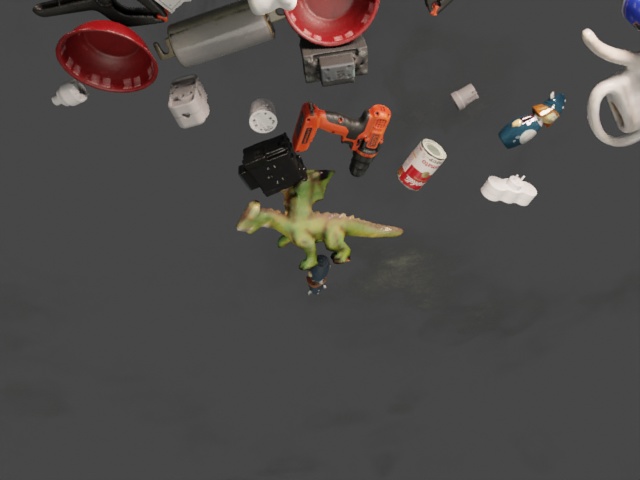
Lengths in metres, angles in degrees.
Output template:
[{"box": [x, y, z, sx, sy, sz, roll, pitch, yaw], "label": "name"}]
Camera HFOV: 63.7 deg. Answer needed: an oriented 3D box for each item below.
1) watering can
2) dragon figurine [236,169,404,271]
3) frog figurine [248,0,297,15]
[{"box": [0.647, -0.323, 1.034, 0.223, 0.106, 0.342, -26, 137, 17], "label": "watering can"}, {"box": [0.004, -0.062, 1.240, 0.411, 0.125, 0.237, -13, 131, -8], "label": "dragon figurine"}, {"box": [-0.106, -0.405, 0.765, 0.138, 0.161, 0.121, -6, 118, -56], "label": "frog figurine"}]
